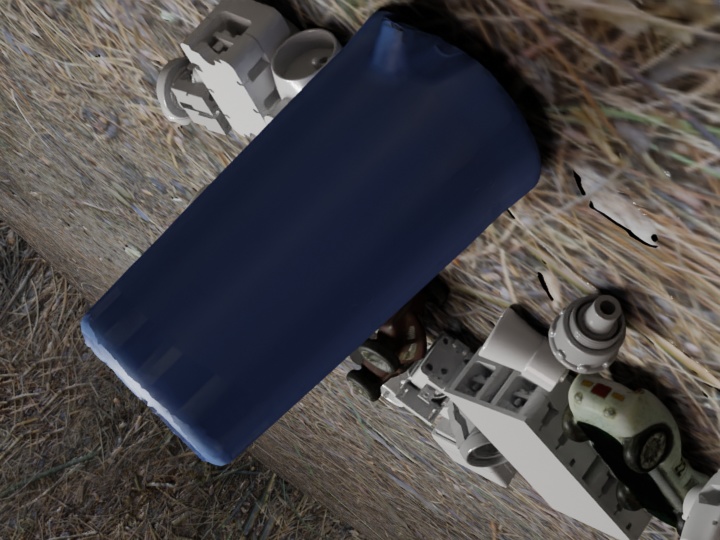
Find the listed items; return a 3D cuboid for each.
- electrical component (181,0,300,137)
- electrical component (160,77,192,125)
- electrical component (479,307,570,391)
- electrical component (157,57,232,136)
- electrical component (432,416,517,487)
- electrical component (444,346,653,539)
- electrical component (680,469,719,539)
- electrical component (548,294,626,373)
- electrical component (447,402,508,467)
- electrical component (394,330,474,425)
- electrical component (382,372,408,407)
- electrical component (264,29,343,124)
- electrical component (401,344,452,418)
[{"bbox_3d":[-0.064,-0.129,0.694,0.050,0.055,0.089,28,161,33],"label":"electrical component"},{"bbox_3d":[-0.149,-0.147,0.880,0.035,0.035,0.061,35,162,16],"label":"electrical component"},{"bbox_3d":[0.130,0.064,0.826,0.065,0.044,0.044,32,164,7],"label":"electrical component"},{"bbox_3d":[-0.122,-0.137,0.827,0.055,0.048,0.066,20,157,31],"label":"electrical component"},{"bbox_3d":[0.129,0.169,1.085,0.096,0.061,0.061,20,156,50],"label":"electrical component"},{"bbox_3d":[0.172,0.148,0.929,0.186,0.060,0.105,48,162,-29],"label":"electrical component"},{"bbox_3d":[0.259,0.173,0.771,0.043,0.077,0.079,41,165,-8],"label":"electrical component"},{"bbox_3d":[0.151,0.036,0.695,0.048,0.048,0.062,36,157,12],"label":"electrical component"},{"bbox_3d":[0.117,0.147,1.005,0.058,0.057,0.078,4,141,-20],"label":"electrical component"},{"bbox_3d":[0.073,0.093,0.969,0.042,0.081,0.063,36,156,2],"label":"electrical component"},{"bbox_3d":[0.041,0.114,1.157,0.055,0.047,0.055,36,164,12],"label":"electrical component"},{"bbox_3d":[-0.033,-0.096,0.671,0.043,0.079,0.077,35,165,39],"label":"electrical component"},{"bbox_3d":[0.075,0.115,1.070,0.079,0.043,0.077,-11,131,47],"label":"electrical component"}]
